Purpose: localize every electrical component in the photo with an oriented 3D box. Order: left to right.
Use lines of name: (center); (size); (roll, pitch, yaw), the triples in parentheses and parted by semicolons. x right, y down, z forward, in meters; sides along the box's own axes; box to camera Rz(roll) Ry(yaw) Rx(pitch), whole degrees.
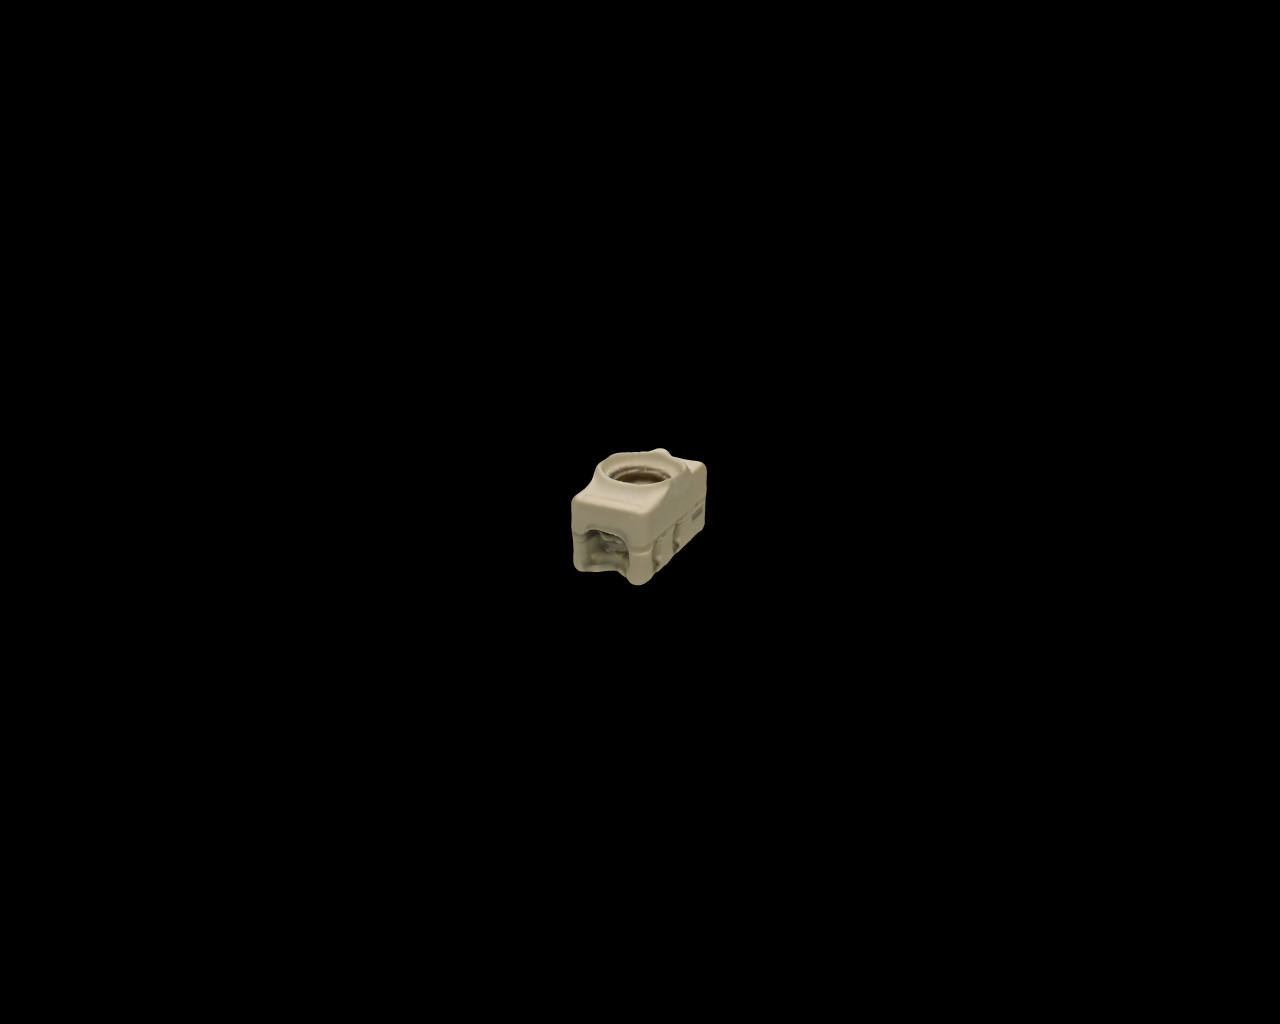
electrical component: (0.001, -0.003, 0.650); (0.050, 0.055, 0.090); (12, 27, 25)
